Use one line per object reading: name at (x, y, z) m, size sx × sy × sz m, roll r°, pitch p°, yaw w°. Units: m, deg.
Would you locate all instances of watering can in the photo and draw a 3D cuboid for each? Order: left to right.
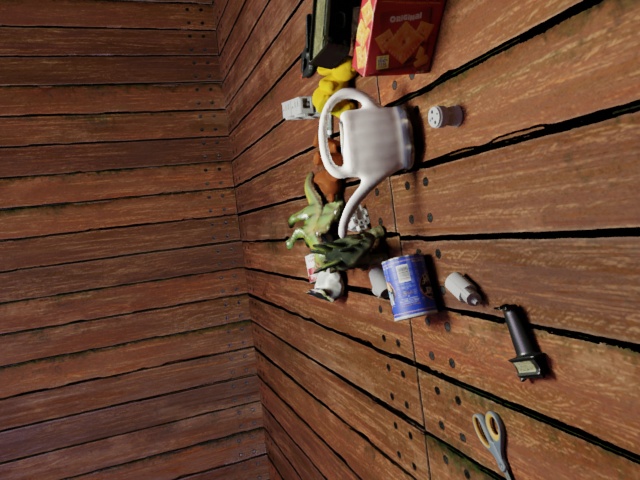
watering can at (0.116, -0.187, 1.205) m, size 0.104 × 0.224 × 0.348 m, roll 157°, pitch 106°, yaw -88°

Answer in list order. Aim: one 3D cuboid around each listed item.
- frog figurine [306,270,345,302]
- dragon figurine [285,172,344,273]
frog figurine at (0.036, 0.120, 1.726) m, size 0.135 × 0.122 × 0.162 m, roll 119°, pitch 176°, yaw -70°
dragon figurine at (0.005, -0.086, 1.719) m, size 0.240 × 0.121 × 0.418 m, roll -21°, pitch 56°, yaw 46°
